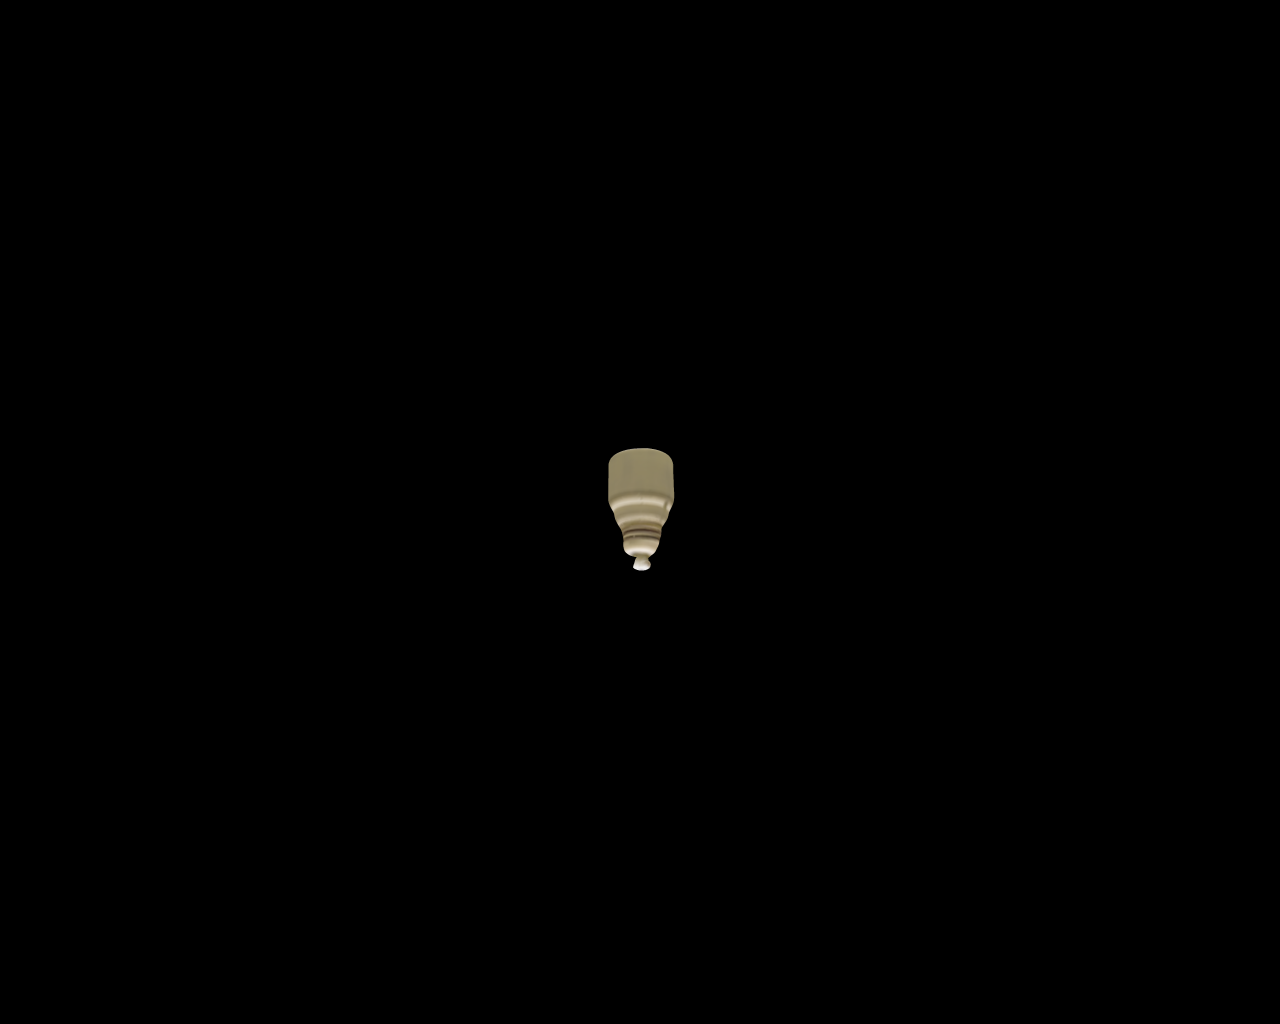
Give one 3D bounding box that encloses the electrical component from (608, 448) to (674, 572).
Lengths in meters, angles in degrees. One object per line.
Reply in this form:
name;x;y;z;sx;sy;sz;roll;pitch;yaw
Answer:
electrical component;0.001;-0.003;0.650;0.040;0.078;0.040;0;-19;0
